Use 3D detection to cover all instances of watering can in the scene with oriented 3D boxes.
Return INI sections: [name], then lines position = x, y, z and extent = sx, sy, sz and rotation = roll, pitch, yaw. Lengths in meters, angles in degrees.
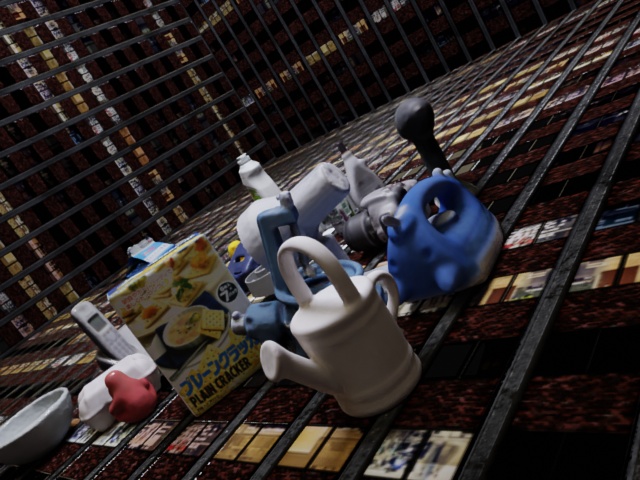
[watering can]
position = 0.015, 0.085, 0.596
extent = 0.100, 0.194, 0.173
rotation = -21, 18, 36

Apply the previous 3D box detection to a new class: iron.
[iron]
position = 0.163, -0.026, 0.772
extent = 0.118, 0.141, 0.259
rotation = -20, 18, 40

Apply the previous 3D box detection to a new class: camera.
[camera]
position = 0.110, -0.043, 1.025
extent = 0.136, 0.101, 0.143
rotation = -22, 17, 34

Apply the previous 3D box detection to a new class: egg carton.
[egg carton]
position = -0.355, 0.266, 1.015
extent = 0.150, 0.069, 0.107
rotation = -37, 15, -20

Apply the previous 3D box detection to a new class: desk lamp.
[desk lamp]
position = 0.008, 0.003, 0.851
extent = 0.202, 0.214, 0.118
rotation = -24, 16, 27

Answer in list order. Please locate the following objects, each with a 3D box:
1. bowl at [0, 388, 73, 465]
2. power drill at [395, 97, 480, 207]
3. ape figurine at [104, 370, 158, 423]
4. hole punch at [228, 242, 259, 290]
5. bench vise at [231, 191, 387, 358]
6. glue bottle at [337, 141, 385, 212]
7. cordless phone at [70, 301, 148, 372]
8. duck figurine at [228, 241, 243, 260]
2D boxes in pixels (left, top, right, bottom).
[bowl]
position = -0.517, 0.353, 1.049
extent = 0.167, 0.075, 0.167
rotation = -29, 14, 9
[power drill]
position = 0.198, -0.159, 1.016
extent = 0.075, 0.208, 0.229
rotation = -30, 14, 6
[ape figurine]
position = -0.316, 0.251, 0.938
extent = 0.078, 0.092, 0.076
rotation = -39, 16, -25
[hole punch]
position = -0.165, 0.054, 1.293
extent = 0.108, 0.091, 0.101
rotation = -14, 22, 50
[bench vise]
position = -0.041, 0.059, 0.748
extent = 0.207, 0.220, 0.121
rotation = -32, 14, 0
[glue bottle]
position = 0.086, -0.145, 1.278
extent = 0.078, 0.173, 0.037
rotation = -35, 15, -14
[cordless phone]
position = -0.413, 0.185, 1.175
extent = 0.094, 0.185, 0.148
rotation = -26, 15, 22
[duck figurine]
position = -0.192, 0.044, 1.399
extent = 0.077, 0.086, 0.104
rotation = -31, 14, 4
